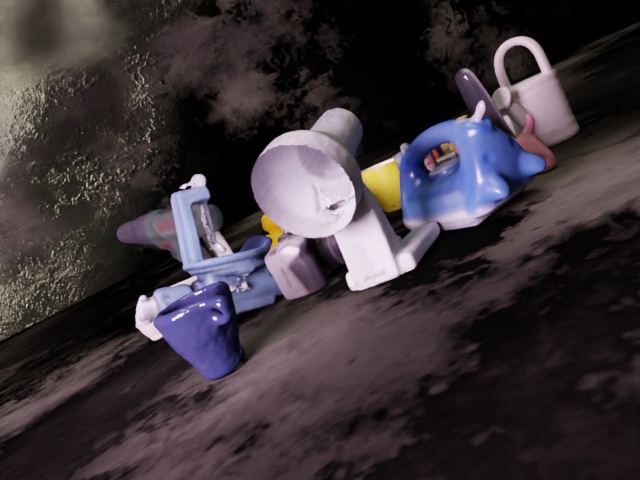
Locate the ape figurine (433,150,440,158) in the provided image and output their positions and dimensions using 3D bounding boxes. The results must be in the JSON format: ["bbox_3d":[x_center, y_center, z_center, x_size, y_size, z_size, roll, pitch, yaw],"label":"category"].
[{"bbox_3d":[0.235,-0.187,1.295,0.076,0.092,0.077,-34,12,-37],"label":"ape figurine"}]

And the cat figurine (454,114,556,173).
[{"bbox_3d":[0.266,-0.138,0.848,0.127,0.118,0.067,-25,9,10],"label":"cat figurine"}]

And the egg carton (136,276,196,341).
[{"bbox_3d":[-0.247,0.117,1.010,0.150,0.069,0.107,-23,10,23],"label":"egg carton"}]

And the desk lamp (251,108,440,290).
[{"bbox_3d":[0.033,-0.049,0.692,0.117,0.213,0.204,-21,11,32],"label":"desk lamp"}]

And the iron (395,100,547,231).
[{"bbox_3d":[0.171,-0.096,0.799,0.119,0.141,0.257,-32,10,-29],"label":"iron"}]

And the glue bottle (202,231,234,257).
[{"bbox_3d":[-0.211,0.012,1.168,0.037,0.173,0.078,-31,10,-23],"label":"glue bottle"}]

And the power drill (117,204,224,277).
[{"bbox_3d":[-0.266,0.031,1.107,0.229,0.208,0.076,-23,10,23],"label":"power drill"}]

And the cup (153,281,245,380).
[{"bbox_3d":[-0.116,0.104,0.632,0.092,0.095,0.117,-34,12,-39],"label":"cup"}]

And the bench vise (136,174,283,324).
[{"bbox_3d":[-0.165,0.028,0.800,0.121,0.220,0.208,-19,12,40],"label":"bench vise"}]

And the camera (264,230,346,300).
[{"bbox_3d":[0.008,0.003,0.833,0.136,0.101,0.143,-20,11,35],"label":"camera"}]

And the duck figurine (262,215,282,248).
[{"bbox_3d":[-0.111,-0.023,1.363,0.077,0.086,0.105,-22,10,24],"label":"duck figurine"}]

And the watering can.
[{"bbox_3d":[0.364,-0.256,0.993,0.100,0.194,0.173,-20,11,33],"label":"watering can"}]

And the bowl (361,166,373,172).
[{"bbox_3d":[0.098,-0.112,1.310,0.167,0.075,0.167,-26,9,5],"label":"bowl"}]

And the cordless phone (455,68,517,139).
[{"bbox_3d":[0.272,-0.200,0.964,0.094,0.185,0.147,-27,9,-2],"label":"cordless phone"}]

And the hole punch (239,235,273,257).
[{"bbox_3d":[-0.116,0.051,0.942,0.101,0.091,0.108,-32,10,-28],"label":"hole punch"}]
